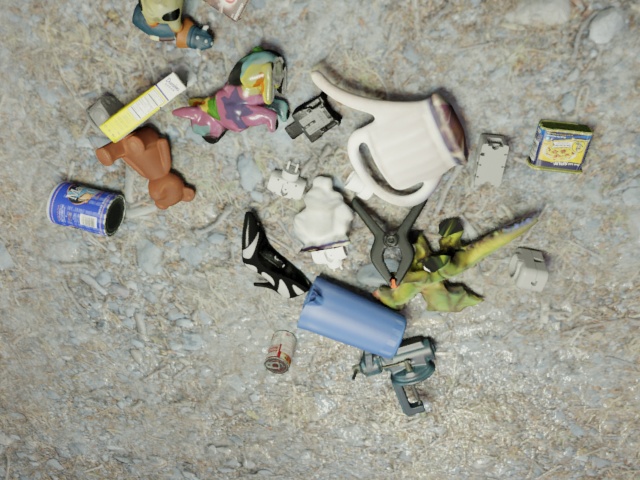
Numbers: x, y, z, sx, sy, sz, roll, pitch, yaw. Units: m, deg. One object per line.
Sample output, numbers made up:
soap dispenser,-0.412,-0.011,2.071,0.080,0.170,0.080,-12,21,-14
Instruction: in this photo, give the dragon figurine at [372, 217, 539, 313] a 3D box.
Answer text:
dragon figurine,0.302,0.079,1.172,0.408,0.125,0.238,-15,136,21

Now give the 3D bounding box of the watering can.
watering can,0.147,-0.210,0.986,0.223,0.106,0.342,-22,121,22

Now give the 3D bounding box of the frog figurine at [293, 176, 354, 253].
frog figurine,0.003,-0.057,1.137,0.137,0.123,0.160,-12,84,26
